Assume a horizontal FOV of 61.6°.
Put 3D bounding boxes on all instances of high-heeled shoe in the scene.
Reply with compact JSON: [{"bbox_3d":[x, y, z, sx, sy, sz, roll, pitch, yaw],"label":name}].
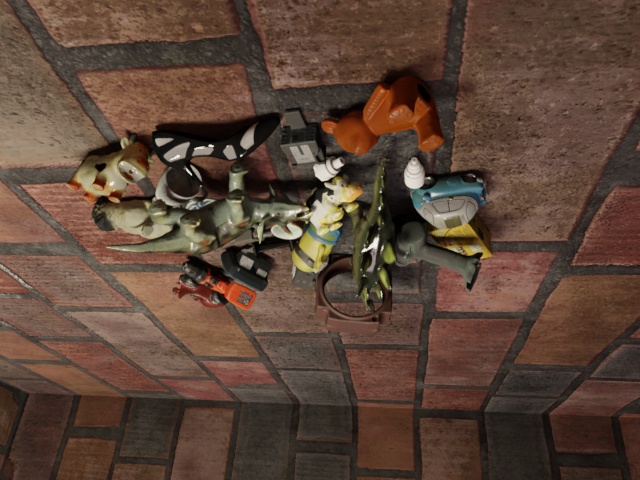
[{"bbox_3d":[-0.204,-0.206,1.032,0.249,0.086,0.145,-33,100,18],"label":"high-heeled shoe"}]

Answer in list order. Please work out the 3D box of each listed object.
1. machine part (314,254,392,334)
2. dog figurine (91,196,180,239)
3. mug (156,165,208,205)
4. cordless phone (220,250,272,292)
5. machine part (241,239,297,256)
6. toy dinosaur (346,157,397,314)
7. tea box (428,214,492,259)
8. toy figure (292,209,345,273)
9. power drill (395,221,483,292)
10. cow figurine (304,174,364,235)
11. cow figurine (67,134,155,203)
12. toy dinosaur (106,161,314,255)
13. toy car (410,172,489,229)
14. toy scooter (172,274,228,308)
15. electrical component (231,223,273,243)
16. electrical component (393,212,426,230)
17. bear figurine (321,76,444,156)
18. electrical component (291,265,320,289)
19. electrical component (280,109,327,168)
[{"bbox_3d":[0.090,0.141,1.428,0.202,0.201,0.087,5,148,1],"label":"machine part"},{"bbox_3d":[-0.437,-0.042,1.309,0.191,0.121,0.172,4,150,29],"label":"dog figurine"},{"bbox_3d":[-0.305,-0.113,1.174,0.109,0.081,0.107,20,158,-33],"label":"mug"},{"bbox_3d":[-0.240,0.080,1.506,0.184,0.088,0.146,2,157,46],"label":"cordless phone"},{"bbox_3d":[-0.129,0.017,1.386,0.139,0.039,0.084,-8,178,9],"label":"machine part"},{"bbox_3d":[0.120,0.001,1.182,0.105,0.199,0.470,-4,126,-1],"label":"toy dinosaur"},{"bbox_3d":[0.328,-0.016,1.254,0.098,0.068,0.169,-14,144,29],"label":"tea box"},{"bbox_3d":[-0.002,-0.005,1.262,0.089,0.082,0.180,32,117,19],"label":"toy figure"},{"bbox_3d":[0.263,0.040,1.230,0.207,0.086,0.231,28,164,21],"label":"power drill"},{"bbox_3d":[0.027,-0.089,1.130,0.068,0.098,0.167,-24,163,-37],"label":"cow figurine"},{"bbox_3d":[-0.420,-0.145,1.105,0.195,0.127,0.085,0,152,37],"label":"cow figurine"},{"bbox_3d":[-0.224,-0.032,1.137,0.405,0.131,0.192,-22,142,-6],"label":"toy dinosaur"},{"bbox_3d":[0.272,-0.074,1.129,0.162,0.103,0.109,-5,150,20],"label":"toy car"},{"bbox_3d":[-0.376,0.159,1.653,0.135,0.075,0.183,-20,139,36],"label":"toy scooter"},{"bbox_3d":[-0.179,-0.018,1.351,0.102,0.045,0.078,-12,175,31],"label":"electrical component"},{"bbox_3d":[0.201,-0.037,1.282,0.063,0.021,0.094,23,144,-29],"label":"electrical component"},{"bbox_3d":[0.099,-0.192,0.925,0.196,0.132,0.120,-27,134,34],"label":"bear figurine"},{"bbox_3d":[-0.034,0.060,1.390,0.058,0.115,0.134,13,153,-8],"label":"electrical component"},{"bbox_3d":[-0.035,-0.192,1.021,0.075,0.048,0.119,-3,151,13],"label":"electrical component"}]
